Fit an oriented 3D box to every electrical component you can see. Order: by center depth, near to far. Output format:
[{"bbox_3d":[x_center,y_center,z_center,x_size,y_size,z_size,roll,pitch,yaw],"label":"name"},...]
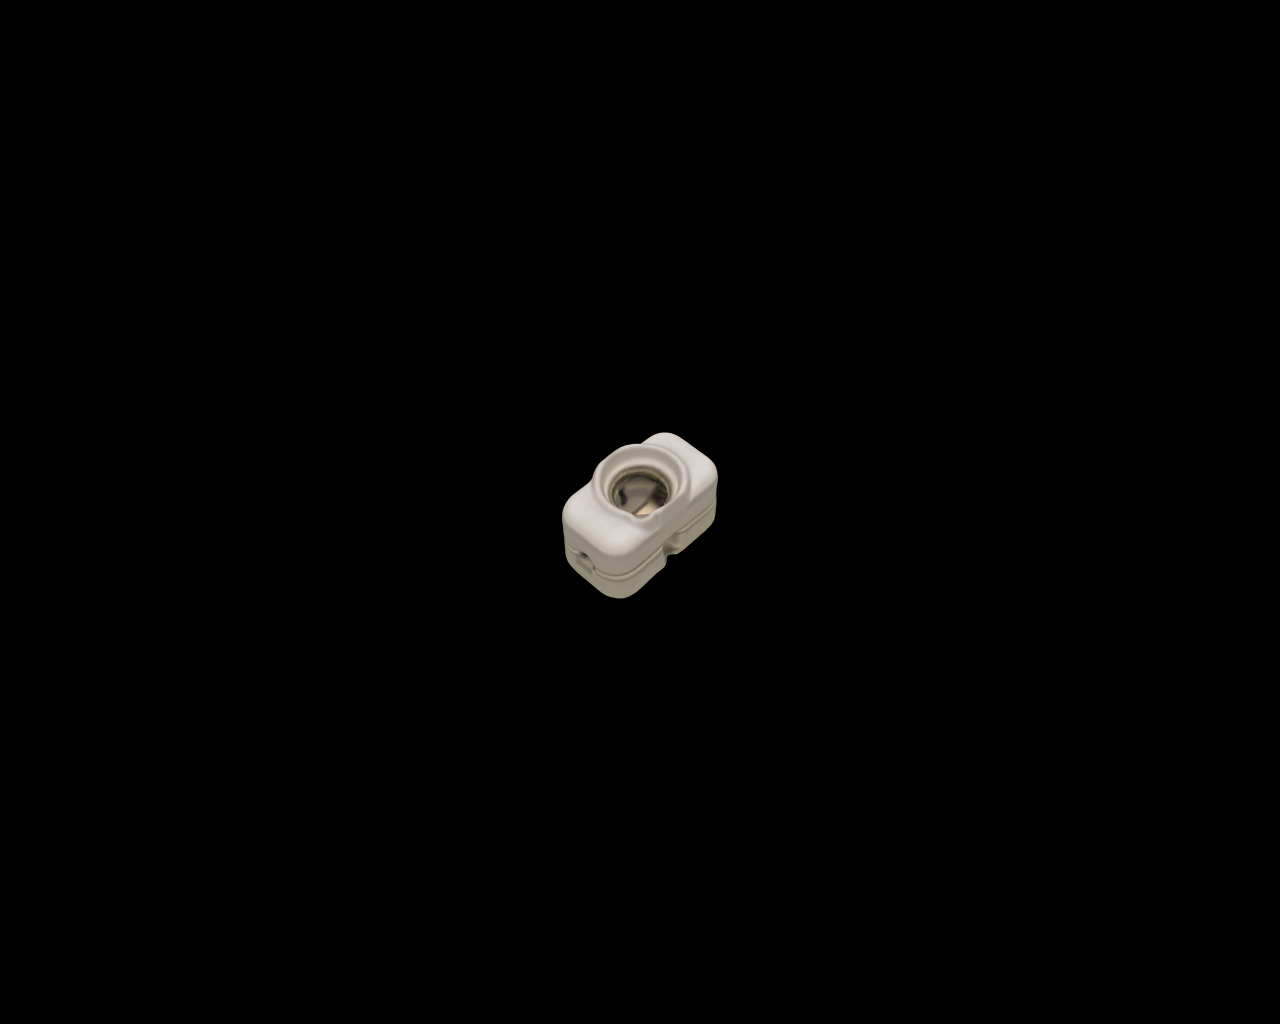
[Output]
[{"bbox_3d":[0.001,-0.003,0.650,0.054,0.059,0.095,39,63,25],"label":"electrical component"}]
